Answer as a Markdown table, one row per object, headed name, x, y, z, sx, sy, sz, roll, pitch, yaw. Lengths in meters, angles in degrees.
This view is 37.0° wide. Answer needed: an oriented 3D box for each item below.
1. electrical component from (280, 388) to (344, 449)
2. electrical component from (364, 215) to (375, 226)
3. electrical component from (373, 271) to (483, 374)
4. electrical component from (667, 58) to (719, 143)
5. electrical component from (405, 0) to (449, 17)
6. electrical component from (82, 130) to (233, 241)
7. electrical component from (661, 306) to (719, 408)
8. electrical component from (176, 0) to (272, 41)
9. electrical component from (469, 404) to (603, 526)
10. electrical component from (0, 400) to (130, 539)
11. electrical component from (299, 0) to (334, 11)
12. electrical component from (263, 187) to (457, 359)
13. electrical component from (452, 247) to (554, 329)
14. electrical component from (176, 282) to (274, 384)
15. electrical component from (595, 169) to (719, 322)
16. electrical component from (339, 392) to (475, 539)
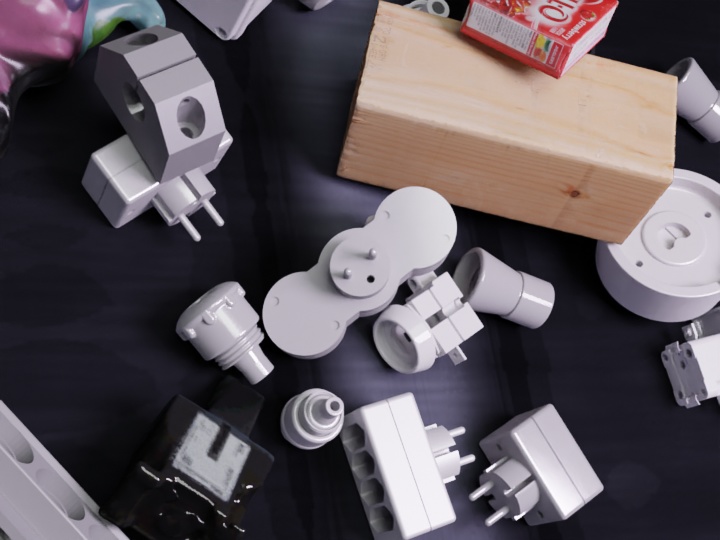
| name | x | y | z | sx | sy | sz | roll | pitch | yaw |
| --- | --- | --- | --- | --- | --- | --- | --- | --- | --- |
| electrical component | -0.026 | 0.089 | 0.656 | 0.035 | 0.061 | 0.035 | 7 | 70 | -20 |
| electrical component | 0.016 | -0.006 | 0.720 | 0.035 | 0.035 | 0.061 | 17 | 70 | -16 |
| electrical component | 0.042 | 0.038 | 0.711 | 0.055 | 0.048 | 0.066 | -31 | 86 | -35 |
| electrical component | 0.274 | -0.134 | 0.866 | 0.065 | 0.044 | 0.044 | 38 | 63 | -12 |
| electrical component | 0.043 | -0.172 | 0.772 | 0.043 | 0.062 | 0.043 | 7 | 70 | -20 |
| electrical component | -0.116 | -0.053 | 0.676 | 0.083 | 0.047 | 0.075 | -36 | 89 | -28 |
| electrical component | 0.261 | 0.071 | 0.791 | 0.064 | 0.042 | 0.081 | -12 | 77 | -21 |
| electrical component | -0.097 | -0.225 | 0.708 | 0.109 | 0.109 | 0.056 | 40 | 60 | -5 |
| electrical component | 0.104 | 0.137 | 0.700 | 0.077 | 0.047 | 0.065 | -29 | 85 | -28 |
| electrical component | -0.180 | 0.138 | 0.571 | 0.063 | 0.078 | 0.121 | -42 | 91 | 2 |
| electrical component | -0.034 | -0.219 | 0.764 | 0.055 | 0.048 | 0.066 | 53 | 36 | -2 |
| electrical component | 0.000 | 0.000 | 0.664 | 0.138 | 0.073 | 0.052 | -38 | 84 | -5 |
| electrical component | 0.101 | 0.015 | 0.745 | 0.065 | 0.044 | 0.044 | 20 | 66 | -20 |
| electrical component | -0.079 | 0.042 | 0.661 | 0.048 | 0.048 | 0.062 | -42 | 98 | -28 |
| electrical component | 0.225 | -0.013 | 0.788 | 0.108 | 0.060 | 0.108 | 1 | 60 | -1 |
| electrical component | 0.038 | 0.120 | 0.679 | 0.076 | 0.047 | 0.083 | -14 | 78 | -26 |
